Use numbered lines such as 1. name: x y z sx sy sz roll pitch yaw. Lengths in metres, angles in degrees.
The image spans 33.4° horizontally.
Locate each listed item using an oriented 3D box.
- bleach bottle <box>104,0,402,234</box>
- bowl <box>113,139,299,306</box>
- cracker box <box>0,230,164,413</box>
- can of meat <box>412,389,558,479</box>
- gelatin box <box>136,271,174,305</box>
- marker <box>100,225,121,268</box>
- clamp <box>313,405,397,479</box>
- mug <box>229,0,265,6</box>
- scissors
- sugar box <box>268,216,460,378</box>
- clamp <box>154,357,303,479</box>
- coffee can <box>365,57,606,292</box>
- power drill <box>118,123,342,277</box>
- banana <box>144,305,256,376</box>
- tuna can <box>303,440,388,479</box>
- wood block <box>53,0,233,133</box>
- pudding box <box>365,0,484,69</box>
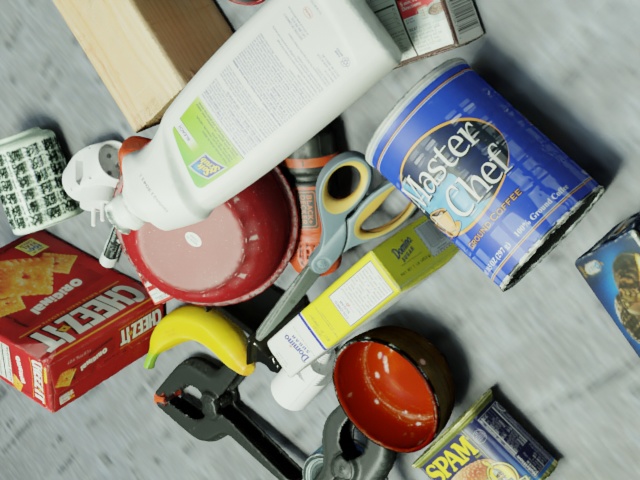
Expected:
1. bleach bottle: -0.065 -0.094 0.794 0.251 0.068 0.102 -37 84 16
2. bowl: -0.100 -0.009 0.881 0.162 0.055 0.162 3 111 7
3. cracker box: -0.301 0.080 1.172 0.214 0.163 0.072 24 129 31
4. can of meat: 0.141 0.190 0.912 0.084 0.057 0.102 45 136 10
5. gelatin box: -0.162 0.017 1.109 0.073 0.030 0.089 -25 95 45
6. marker: -0.214 -0.014 1.146 0.020 0.020 0.121 44 135 15
7. clamp: 0.022 0.216 1.002 0.120 0.039 0.171 7 89 31
8. mug: -0.078 -0.233 0.862 0.082 0.093 0.117 12 151 32
9. scissors: -0.006 0.001 0.882 0.202 0.016 0.096 -38 122 14
10. sugar box: 0.034 0.048 0.903 0.048 0.093 0.177 55 136 5
11. clamp: -0.104 0.162 1.130 0.210 0.036 0.164 7 108 43
12. coffee can: 0.117 -0.047 0.768 0.140 0.102 0.103 45 135 14
13. power drill: -0.075 -0.056 0.919 0.188 0.057 0.184 -1 107 12
14. banana: -0.122 0.101 1.097 0.198 0.037 0.069 -6 87 53
15. tuna can: 0.025 0.240 1.060 0.086 0.033 0.086 21 125 32
16. wood block: -0.165 -0.212 0.941 0.090 0.090 0.206 -33 89 46
17. pudding box: 0.059 -0.188 0.790 0.090 0.039 0.113 -11 103 46
